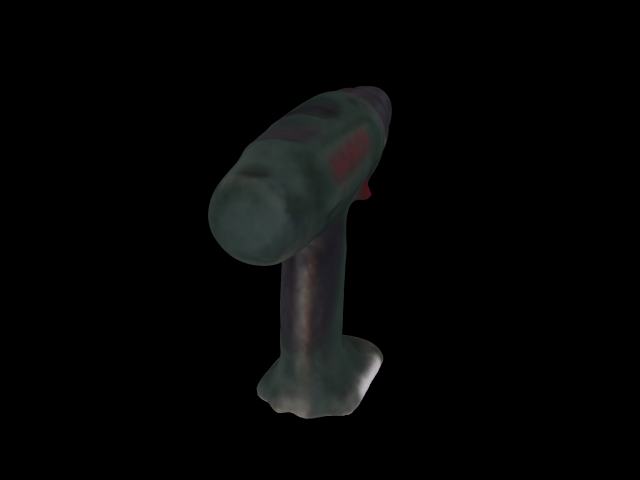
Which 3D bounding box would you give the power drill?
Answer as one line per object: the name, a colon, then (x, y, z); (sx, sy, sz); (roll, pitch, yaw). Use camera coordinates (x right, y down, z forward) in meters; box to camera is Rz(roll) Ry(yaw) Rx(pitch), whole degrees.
power drill: (0.004, 0.001, 0.400); (0.075, 0.208, 0.230); (6, 17, 19)
